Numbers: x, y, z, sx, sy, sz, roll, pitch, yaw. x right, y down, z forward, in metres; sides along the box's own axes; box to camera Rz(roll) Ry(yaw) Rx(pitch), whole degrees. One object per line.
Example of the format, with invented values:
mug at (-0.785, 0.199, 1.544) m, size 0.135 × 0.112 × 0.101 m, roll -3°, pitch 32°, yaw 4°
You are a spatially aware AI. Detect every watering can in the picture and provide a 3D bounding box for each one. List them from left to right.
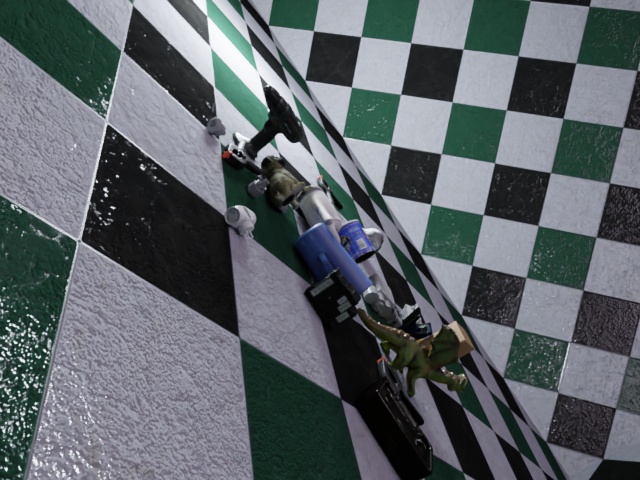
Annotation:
watering can at (0.005, -0.085, 1.696) m, size 0.227 × 0.104 × 0.343 m, roll 60°, pitch -4°, yaw 16°

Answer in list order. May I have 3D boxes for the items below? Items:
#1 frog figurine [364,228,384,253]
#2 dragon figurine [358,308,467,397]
frog figurine at (0.180, -0.016, 2.128) m, size 0.159 × 0.124 × 0.136 m, roll 45°, pitch -17°, yaw -6°
dragon figurine at (0.315, 0.334, 1.606) m, size 0.407 × 0.240 × 0.124 m, roll 55°, pitch 20°, yaw -10°
